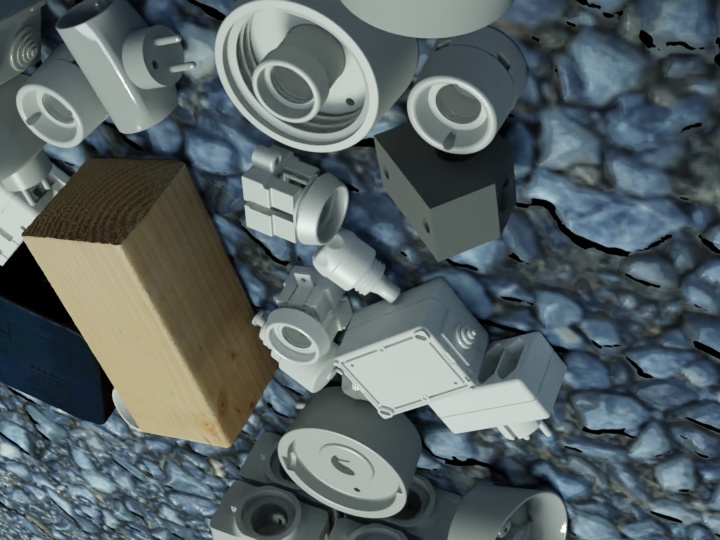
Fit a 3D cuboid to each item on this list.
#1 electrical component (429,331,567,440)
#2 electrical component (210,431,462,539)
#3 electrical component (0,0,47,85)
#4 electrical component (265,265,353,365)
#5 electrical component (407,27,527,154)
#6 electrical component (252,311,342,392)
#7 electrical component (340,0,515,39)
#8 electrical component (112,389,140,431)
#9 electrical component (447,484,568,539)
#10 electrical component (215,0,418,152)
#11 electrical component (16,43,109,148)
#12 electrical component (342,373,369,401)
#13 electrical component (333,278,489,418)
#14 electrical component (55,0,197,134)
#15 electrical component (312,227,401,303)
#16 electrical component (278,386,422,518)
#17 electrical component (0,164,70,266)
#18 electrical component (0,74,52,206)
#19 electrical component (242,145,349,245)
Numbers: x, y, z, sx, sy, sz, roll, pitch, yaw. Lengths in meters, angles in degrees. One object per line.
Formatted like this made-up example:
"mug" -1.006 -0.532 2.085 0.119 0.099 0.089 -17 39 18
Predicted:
"electrical component" 0.104 0.091 0.743 0.083 0.047 0.075 -18 121 42
"electrical component" -0.019 0.213 0.901 0.186 0.105 0.060 15 138 17
"electrical component" -0.257 -0.149 0.670 0.100 0.099 0.048 21 127 11
"electrical component" -0.037 0.033 0.761 0.048 0.055 0.066 7 135 25
"electrical component" 0.056 -0.095 0.575 0.055 0.047 0.055 17 139 15
"electrical component" -0.048 0.058 0.806 0.078 0.040 0.040 35 142 16
"electrical component" 0.032 -0.156 0.490 0.099 0.099 0.064 19 146 13
"electrical component" -0.169 0.100 0.903 0.044 0.065 0.044 28 136 31
"electrical component" 0.112 0.215 0.834 0.064 0.099 0.099 6 135 35
"electrical component" -0.029 -0.115 0.596 0.108 0.060 0.108 17 139 15
"electrical component" -0.191 -0.113 0.706 0.055 0.047 0.055 17 139 15
"electrical component" 0.019 0.083 0.796 0.061 0.035 0.035 11 137 18
"electrical component" 0.042 0.049 0.732 0.096 0.061 0.061 -23 119 36
"electrical component" -0.135 -0.129 0.659 0.079 0.043 0.077 -2 131 33
"electrical component" 0.000 0.000 0.721 0.061 0.035 0.035 36 140 -12
"electrical component" -0.003 0.138 0.847 0.108 0.060 0.108 17 139 15
"electrical component" -0.267 -0.053 0.814 0.056 0.050 0.089 40 139 -13
"electrical component" -0.240 -0.081 0.745 0.043 0.077 0.079 3 133 29
"electrical component" -0.041 -0.045 0.690 0.055 0.048 0.066 23 140 20
